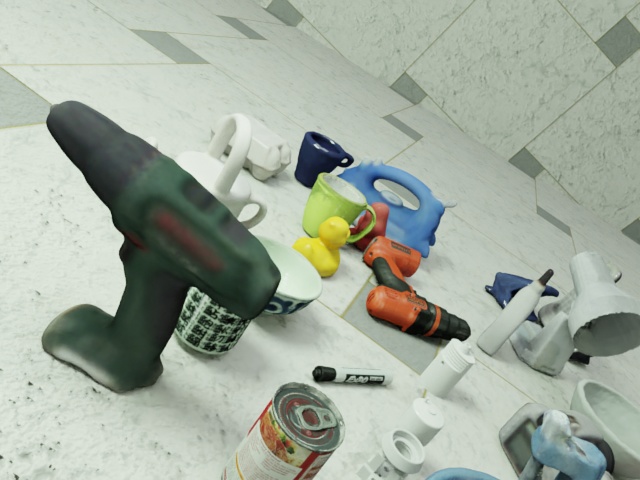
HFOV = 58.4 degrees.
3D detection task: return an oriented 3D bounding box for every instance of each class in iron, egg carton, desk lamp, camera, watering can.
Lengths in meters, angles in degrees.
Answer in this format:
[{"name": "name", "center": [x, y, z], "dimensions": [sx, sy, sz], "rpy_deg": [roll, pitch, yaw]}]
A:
[{"name": "iron", "center": [0.131, -0.082, 1.110], "dimensions": [0.258, 0.141, 0.119], "rpy_deg": [36, 25, 6]}, {"name": "egg carton", "center": [-0.127, -0.176, 1.060], "dimensions": [0.150, 0.069, 0.107], "rpy_deg": [36, 25, 6]}, {"name": "desk lamp", "center": [0.436, 0.135, 0.990], "dimensions": [0.118, 0.213, 0.203], "rpy_deg": [24, 26, -19]}, {"name": "camera", "center": [0.327, 0.281, 0.730], "dimensions": [0.137, 0.100, 0.143], "rpy_deg": [19, 28, -28]}, {"name": "watering can", "center": [-0.142, -0.067, 0.696], "dimensions": [0.173, 0.194, 0.100], "rpy_deg": [4, 37, -46]}]

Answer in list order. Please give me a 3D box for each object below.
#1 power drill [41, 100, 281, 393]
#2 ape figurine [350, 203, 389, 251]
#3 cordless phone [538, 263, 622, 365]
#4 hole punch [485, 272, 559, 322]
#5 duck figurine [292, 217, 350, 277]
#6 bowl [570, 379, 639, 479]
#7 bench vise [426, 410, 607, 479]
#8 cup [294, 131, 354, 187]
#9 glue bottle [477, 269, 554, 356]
[{"name": "power drill", "center": [-0.159, 0.022, 0.496], "dimensions": [0.230, 0.208, 0.075], "rpy_deg": [31, 25, -4]}, {"name": "ape figurine", "center": [0.091, -0.028, 1.024], "dimensions": [0.076, 0.092, 0.078], "rpy_deg": [41, 26, 17]}, {"name": "cordless phone", "center": [0.535, 0.140, 1.133], "dimensions": [0.094, 0.185, 0.147], "rpy_deg": [22, 27, -22]}, {"name": "hole punch", "center": [0.412, 0.101, 1.170], "dimensions": [0.109, 0.091, 0.101], "rpy_deg": [15, 30, -34]}, {"name": "duck figurine", "center": [0.008, 0.003, 0.875], "dimensions": [0.077, 0.086, 0.105], "rpy_deg": [43, 27, 22]}, {"name": "bowl", "center": [0.441, 0.297, 0.866], "dimensions": [0.168, 0.074, 0.167], "rpy_deg": [27, 25, -13]}, {"name": "bench vise", "center": [0.178, 0.242, 0.482], "dimensions": [0.208, 0.219, 0.121], "rpy_deg": [25, 26, -16]}, {"name": "cup", "center": [0.002, -0.150, 1.136], "dimensions": [0.118, 0.095, 0.091], "rpy_deg": [18, 29, -30]}, {"name": "glue bottle", "center": [0.329, 0.114, 0.950], "dimensions": [0.037, 0.173, 0.078], "rpy_deg": [39, 25, 14]}]
